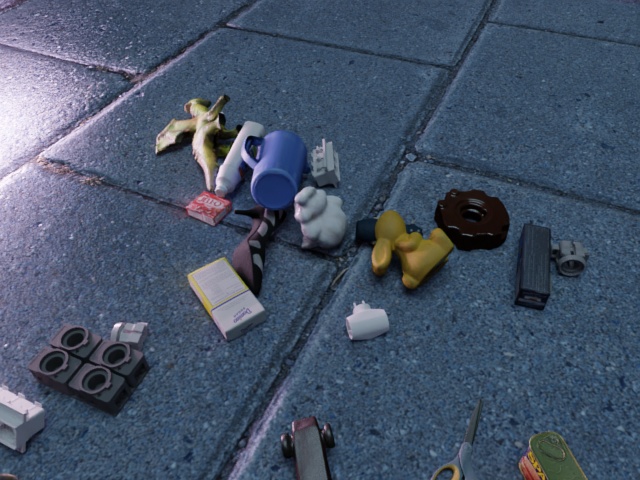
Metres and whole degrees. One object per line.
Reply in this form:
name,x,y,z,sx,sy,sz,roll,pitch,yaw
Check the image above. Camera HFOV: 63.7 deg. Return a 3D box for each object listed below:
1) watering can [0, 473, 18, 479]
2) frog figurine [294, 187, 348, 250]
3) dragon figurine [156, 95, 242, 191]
watering can,-0.543,0.464,0.703,0.349,0.101,0.229,-15,46,-13
frog figurine,0.004,-0.059,1.177,0.124,0.155,0.140,28,52,25
dragon figurine,-0.361,-0.285,1.478,0.242,0.119,0.420,-8,49,19
